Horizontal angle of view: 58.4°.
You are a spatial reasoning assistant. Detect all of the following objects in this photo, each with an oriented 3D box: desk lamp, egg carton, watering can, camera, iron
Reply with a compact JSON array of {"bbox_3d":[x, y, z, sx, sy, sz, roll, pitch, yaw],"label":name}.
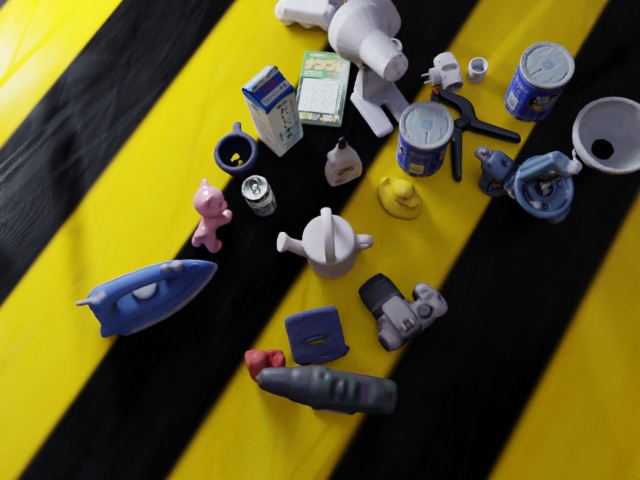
[{"bbox_3d":[0.114,-0.352,1.164,0.118,0.213,0.203,-31,74,-5],"label":"desk lamp"},{"bbox_3d":[-0.023,-0.535,1.302,0.150,0.069,0.107,10,75,7],"label":"egg carton"},{"bbox_3d":[0.010,0.006,1.076,0.173,0.194,0.101,-24,73,-3],"label":"watering can"},{"bbox_3d":[0.148,0.120,1.082,0.143,0.101,0.136,-36,74,-7],"label":"camera"},{"bbox_3d":[-0.331,0.087,1.104,0.258,0.141,0.118,-26,73,-4],"label":"iron"}]

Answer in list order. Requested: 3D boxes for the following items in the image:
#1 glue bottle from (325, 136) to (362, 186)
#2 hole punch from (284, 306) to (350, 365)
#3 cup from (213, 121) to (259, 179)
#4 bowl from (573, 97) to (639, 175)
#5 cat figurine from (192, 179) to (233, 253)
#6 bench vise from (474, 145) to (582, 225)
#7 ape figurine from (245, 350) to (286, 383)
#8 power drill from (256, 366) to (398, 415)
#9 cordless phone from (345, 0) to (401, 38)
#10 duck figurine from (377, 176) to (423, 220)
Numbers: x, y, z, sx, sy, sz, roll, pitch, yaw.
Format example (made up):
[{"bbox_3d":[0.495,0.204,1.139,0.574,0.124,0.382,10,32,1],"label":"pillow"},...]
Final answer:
[{"bbox_3d":[0.045,-0.161,1.134,0.078,0.173,0.037,-26,73,-3],"label":"glue bottle"},{"bbox_3d":[-0.005,0.182,1.079,0.108,0.091,0.101,-14,73,0],"label":"hole punch"},{"bbox_3d":[-0.167,-0.178,1.194,0.091,0.095,0.118,-3,73,3],"label":"cup"},{"bbox_3d":[0.586,-0.200,1.158,0.167,0.075,0.167,-1,74,4],"label":"bowl"},{"bbox_3d":[-0.225,-0.051,1.149,0.067,0.118,0.128,14,75,8],"label":"cat figurine"},{"bbox_3d":[0.387,-0.115,1.071,0.207,0.220,0.121,16,75,9],"label":"bench vise"},{"bbox_3d":[-0.108,0.229,1.072,0.077,0.092,0.076,29,78,12],"label":"ape figurine"},{"bbox_3d":[0.017,0.261,0.993,0.229,0.208,0.075,5,74,6],"label":"power drill"},{"bbox_3d":[0.106,-0.482,1.217,0.094,0.185,0.148,36,79,13],"label":"cordless phone"},{"bbox_3d":[0.162,-0.095,1.151,0.104,0.086,0.077,43,81,14],"label":"duck figurine"}]
